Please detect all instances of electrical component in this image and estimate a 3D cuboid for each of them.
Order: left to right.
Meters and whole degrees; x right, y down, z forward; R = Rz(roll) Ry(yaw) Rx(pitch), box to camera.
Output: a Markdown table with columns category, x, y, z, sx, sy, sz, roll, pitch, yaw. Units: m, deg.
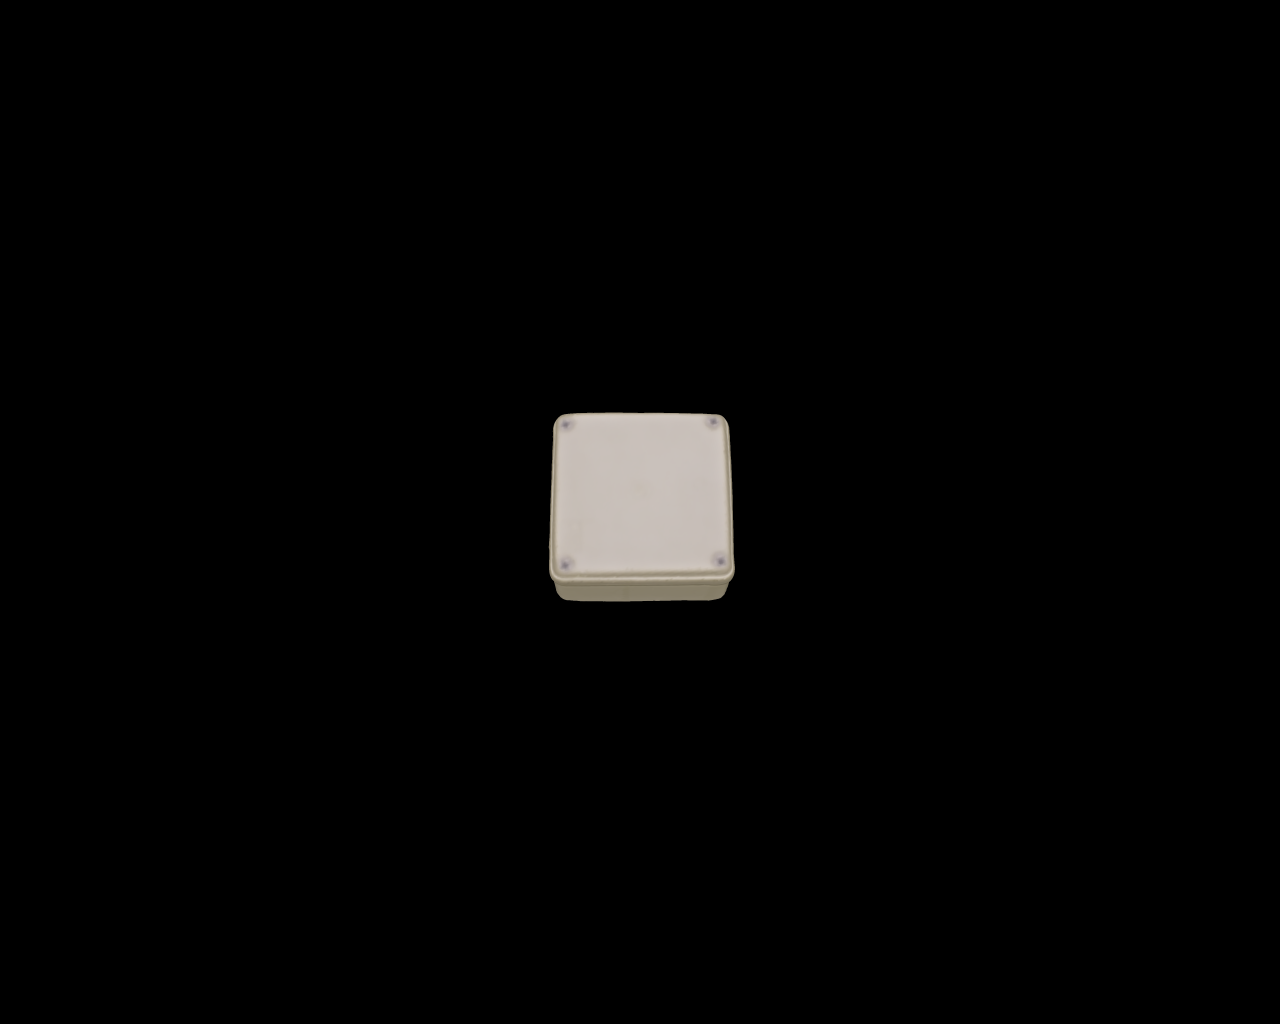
| category | x | y | z | sx | sy | sz | roll | pitch | yaw |
| --- | --- | --- | --- | --- | --- | --- | --- | --- | --- |
| electrical component | 0.001 | -0.003 | 0.650 | 0.109 | 0.109 | 0.056 | 0 | -21 | 0 |
